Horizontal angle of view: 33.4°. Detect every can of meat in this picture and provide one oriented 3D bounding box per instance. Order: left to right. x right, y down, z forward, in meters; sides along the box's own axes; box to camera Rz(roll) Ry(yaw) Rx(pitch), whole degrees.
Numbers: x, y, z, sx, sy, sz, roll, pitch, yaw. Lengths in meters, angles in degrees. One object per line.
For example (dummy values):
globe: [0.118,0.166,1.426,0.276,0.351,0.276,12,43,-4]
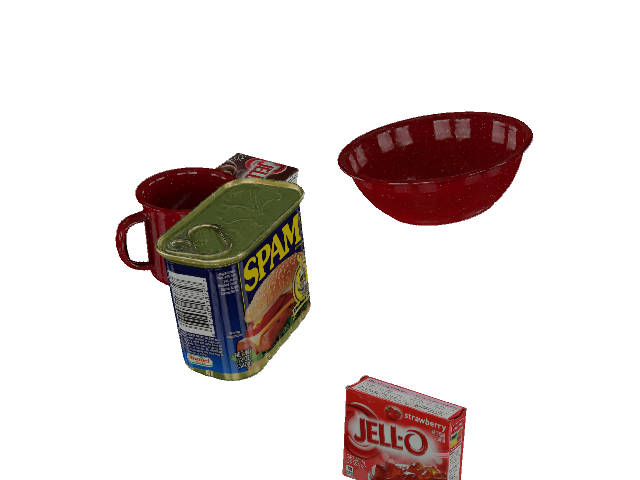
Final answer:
can of meat: [-0.047,0.022,0.639,0.058,0.084,0.102,9,31,25]

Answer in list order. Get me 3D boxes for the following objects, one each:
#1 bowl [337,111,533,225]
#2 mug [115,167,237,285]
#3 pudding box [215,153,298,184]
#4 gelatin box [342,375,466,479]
bowl: [0.098,-0.056,0.891,0.162,0.055,0.162,-10,24,4]
mug: [-0.125,-0.007,0.949,0.117,0.081,0.093,-18,32,-28]
pudding box: [-0.092,-0.065,1.333,0.090,0.039,0.113,15,34,23]
gelatin box: [0.059,0.146,0.774,0.089,0.073,0.030,14,21,32]
